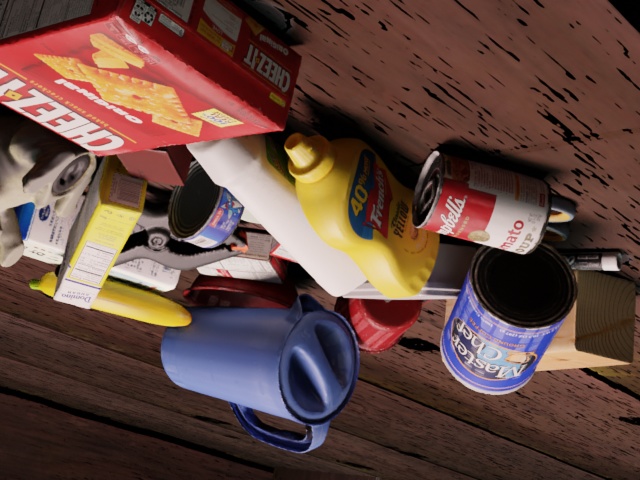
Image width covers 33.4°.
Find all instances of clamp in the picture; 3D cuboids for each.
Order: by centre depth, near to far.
[{"bbox_3d":[-0.180,-0.017,1.153,0.209,0.036,0.165,2,132,-10],"label":"clamp"}]

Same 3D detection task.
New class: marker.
[{"bbox_3d":[0.245,0.021,1.086,0.121,0.020,0.020,-1,159,35],"label":"marker"}]

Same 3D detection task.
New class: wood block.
[{"bbox_3d":[0.238,0.094,1.184,0.090,0.090,0.207,15,163,-31],"label":"wood block"}]

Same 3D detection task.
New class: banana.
[{"bbox_3d":[-0.242,0.067,1.258,0.197,0.037,0.070,16,179,-12],"label":"banana"}]

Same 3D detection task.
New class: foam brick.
[{"bbox_3d":[-0.145,-0.088,0.940,0.053,0.051,0.078,10,162,8],"label":"foam brick"}]

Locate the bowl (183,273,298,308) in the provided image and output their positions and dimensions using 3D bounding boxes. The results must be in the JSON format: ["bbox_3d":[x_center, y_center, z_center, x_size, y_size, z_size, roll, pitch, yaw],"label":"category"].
[{"bbox_3d":[-0.091,0.063,1.364,0.162,0.055,0.162,10,162,3],"label":"bowl"}]

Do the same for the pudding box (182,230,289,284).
[{"bbox_3d":[-0.099,0.016,1.254,0.113,0.039,0.090,6,161,11],"label":"pudding box"}]

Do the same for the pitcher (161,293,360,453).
[{"bbox_3d":[-0.080,0.152,1.289,0.243,0.149,0.145,2,146,45],"label":"pitcher"}]

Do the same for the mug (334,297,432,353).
[{"bbox_3d":[0.082,0.077,1.266,0.117,0.093,0.082,-11,163,-18],"label":"mug"}]

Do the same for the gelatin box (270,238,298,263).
[{"bbox_3d":[-0.008,0.001,1.165,0.073,0.030,0.089,16,159,-12],"label":"gelatin box"}]

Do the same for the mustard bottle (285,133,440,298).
[{"bbox_3d":[0.032,-0.032,0.919,0.058,0.096,0.191,-6,147,38],"label":"mustard bottle"}]

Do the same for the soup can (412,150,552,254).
[{"bbox_3d":[0.138,-0.031,0.913,0.102,0.068,0.069,14,162,-11],"label":"soup can"}]

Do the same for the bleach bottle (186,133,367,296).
[{"bbox_3d":[-0.043,-0.050,0.945,0.068,0.102,0.250,-37,132,11],"label":"bleach bottle"}]

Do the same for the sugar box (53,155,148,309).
[{"bbox_3d":[-0.212,-0.017,1.041,0.048,0.093,0.176,16,141,-16],"label":"sugar box"}]

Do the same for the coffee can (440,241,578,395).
[{"bbox_3d":[0.181,0.076,1.045,0.103,0.102,0.140,11,146,1],"label":"coffee can"}]

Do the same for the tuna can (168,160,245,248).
[{"bbox_3d":[-0.108,-0.036,1.021,0.033,0.086,0.086,23,159,-37],"label":"tuna can"}]

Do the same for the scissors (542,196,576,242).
[{"bbox_3d":[0.145,-0.035,0.981,0.201,0.016,0.096,16,160,-13],"label":"scissors"}]

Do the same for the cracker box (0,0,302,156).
[{"bbox_3d":[-0.147,-0.130,0.779,0.214,0.072,0.164,-4,156,40],"label":"cracker box"}]
